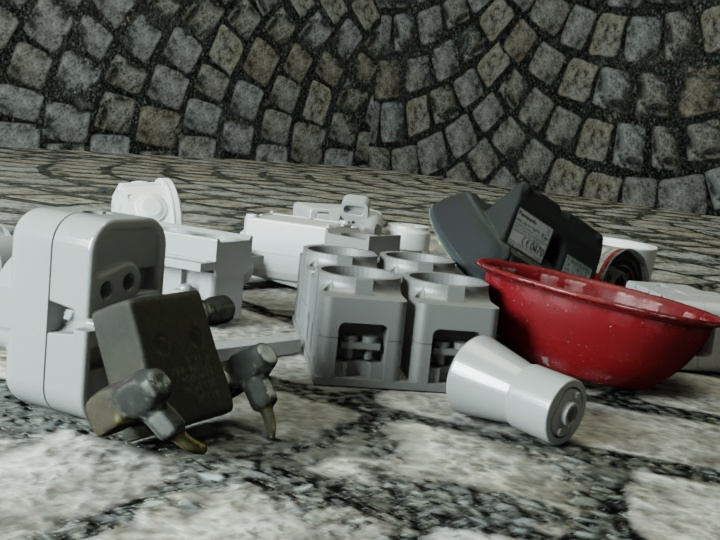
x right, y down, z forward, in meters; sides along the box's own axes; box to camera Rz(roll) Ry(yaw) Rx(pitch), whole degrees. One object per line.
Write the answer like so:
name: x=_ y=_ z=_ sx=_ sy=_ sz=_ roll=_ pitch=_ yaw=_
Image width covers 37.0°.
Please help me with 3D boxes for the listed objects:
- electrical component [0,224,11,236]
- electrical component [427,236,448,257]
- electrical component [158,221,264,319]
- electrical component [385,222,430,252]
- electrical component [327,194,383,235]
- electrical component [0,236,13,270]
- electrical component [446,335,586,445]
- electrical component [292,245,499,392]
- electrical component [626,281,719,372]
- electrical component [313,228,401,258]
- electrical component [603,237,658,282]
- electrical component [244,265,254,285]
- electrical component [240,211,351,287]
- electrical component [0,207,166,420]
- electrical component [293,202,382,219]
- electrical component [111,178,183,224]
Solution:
electrical component: x=-0.323 y=-0.026 z=0.896 sx=0.043 sy=0.043 sz=0.081 roll=0 pitch=9 yaw=-34
electrical component: x=0.099 y=-0.011 z=1.094 sx=0.062 sy=0.043 sz=0.043 roll=7 pitch=8 yaw=2
electrical component: x=-0.142 y=0.000 z=0.769 sx=0.121 sy=0.063 sz=0.079 roll=9 pitch=9 yaw=26
electrical component: x=0.044 y=-0.016 z=1.047 sx=0.045 sy=0.055 sz=0.045 roll=6 pitch=8 yaw=-1
electrical component: x=-0.009 y=-0.023 z=1.014 sx=0.058 sy=0.078 sz=0.057 roll=7 pitch=29 yaw=5
electrical component: x=-0.276 y=-0.004 z=0.783 sx=0.040 sy=0.040 sz=0.078 roll=10 pitch=9 yaw=26
electrical component: x=0.083 y=0.064 z=0.554 sx=0.044 sy=0.044 sz=0.065 roll=-2 pitch=16 yaw=-45
electrical component: x=0.017 y=0.026 z=0.706 sx=0.105 sy=0.060 sz=0.186 roll=4 pitch=8 yaw=-8
electrical component: x=0.236 y=0.040 z=0.790 sx=0.056 sy=0.050 sz=0.089 roll=4 pitch=8 yaw=-8
electrical component: x=0.000 y=0.000 z=0.867 sx=0.081 sy=0.063 sz=0.042 roll=11 pitch=11 yaw=39
electrical component: x=0.224 y=0.002 z=1.023 sx=0.108 sy=0.060 sz=0.108 roll=6 pitch=8 yaw=-1
electrical component: x=-0.122 y=-0.005 z=0.903 sx=0.044 sy=0.044 sz=0.065 roll=12 pitch=5 yaw=40
electrical component: x=-0.063 y=-0.017 z=0.957 sx=0.096 sy=0.061 sz=0.062 roll=8 pitch=8 yaw=17
electrical component: x=-0.136 y=0.019 z=0.519 sx=0.059 sy=0.095 sz=0.054 roll=10 pitch=9 yaw=27
electrical component: x=-0.030 y=-0.034 z=1.100 sx=0.096 sy=0.061 sz=0.061 roll=2 pitch=9 yaw=-22
electrical component: x=-0.198 y=-0.045 z=1.000 sx=0.051 sy=0.080 sz=0.080 roll=-4 pitch=11 yaw=-26
